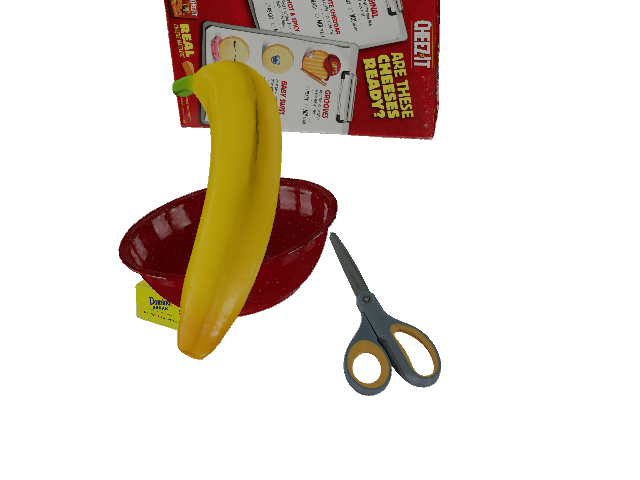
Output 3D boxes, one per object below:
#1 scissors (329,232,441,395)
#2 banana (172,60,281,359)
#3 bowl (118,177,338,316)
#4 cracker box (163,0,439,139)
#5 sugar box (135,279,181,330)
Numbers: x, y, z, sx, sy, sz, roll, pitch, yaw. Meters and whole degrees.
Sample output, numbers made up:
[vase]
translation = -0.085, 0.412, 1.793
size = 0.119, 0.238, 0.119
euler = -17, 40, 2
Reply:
[scissors]
translation = 0.033, 0.073, 1.009
size = 0.096, 0.016, 0.202
euler = -28, 53, -22
[banana]
translation = -0.047, -0.033, 0.551
size = 0.037, 0.198, 0.070
euler = 22, -48, -28
[bowl]
translation = -0.062, 0.010, 0.782
size = 0.162, 0.055, 0.162
euler = -10, 25, 5
[cracker box]
translation = -0.012, -0.171, 0.853
size = 0.214, 0.164, 0.072
euler = 3, 36, 10
[sugar box]
translation = -0.107, 0.038, 1.127
size = 0.093, 0.048, 0.176
euler = 14, 31, 22
